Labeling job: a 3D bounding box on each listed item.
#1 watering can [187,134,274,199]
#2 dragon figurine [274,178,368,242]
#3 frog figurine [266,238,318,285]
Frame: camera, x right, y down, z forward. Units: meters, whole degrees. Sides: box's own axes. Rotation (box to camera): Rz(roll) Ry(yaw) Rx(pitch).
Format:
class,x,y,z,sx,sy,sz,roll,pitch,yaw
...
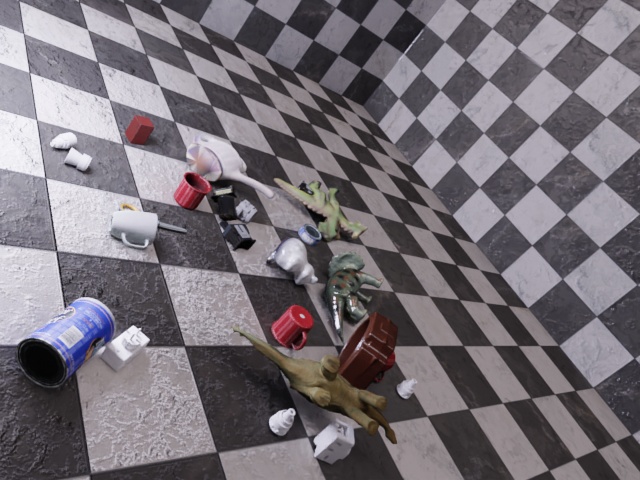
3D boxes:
class,x,y,z,sx,sy,sz,roll,pitch,yaw
watering can,-0.324,-0.253,1.803,0.349,0.102,0.227,43,27,8
dragon figurine,0.006,-0.102,2.024,0.409,0.120,0.249,14,43,-27
frog figurine,-0.068,0.072,1.619,0.160,0.122,0.137,33,4,11
